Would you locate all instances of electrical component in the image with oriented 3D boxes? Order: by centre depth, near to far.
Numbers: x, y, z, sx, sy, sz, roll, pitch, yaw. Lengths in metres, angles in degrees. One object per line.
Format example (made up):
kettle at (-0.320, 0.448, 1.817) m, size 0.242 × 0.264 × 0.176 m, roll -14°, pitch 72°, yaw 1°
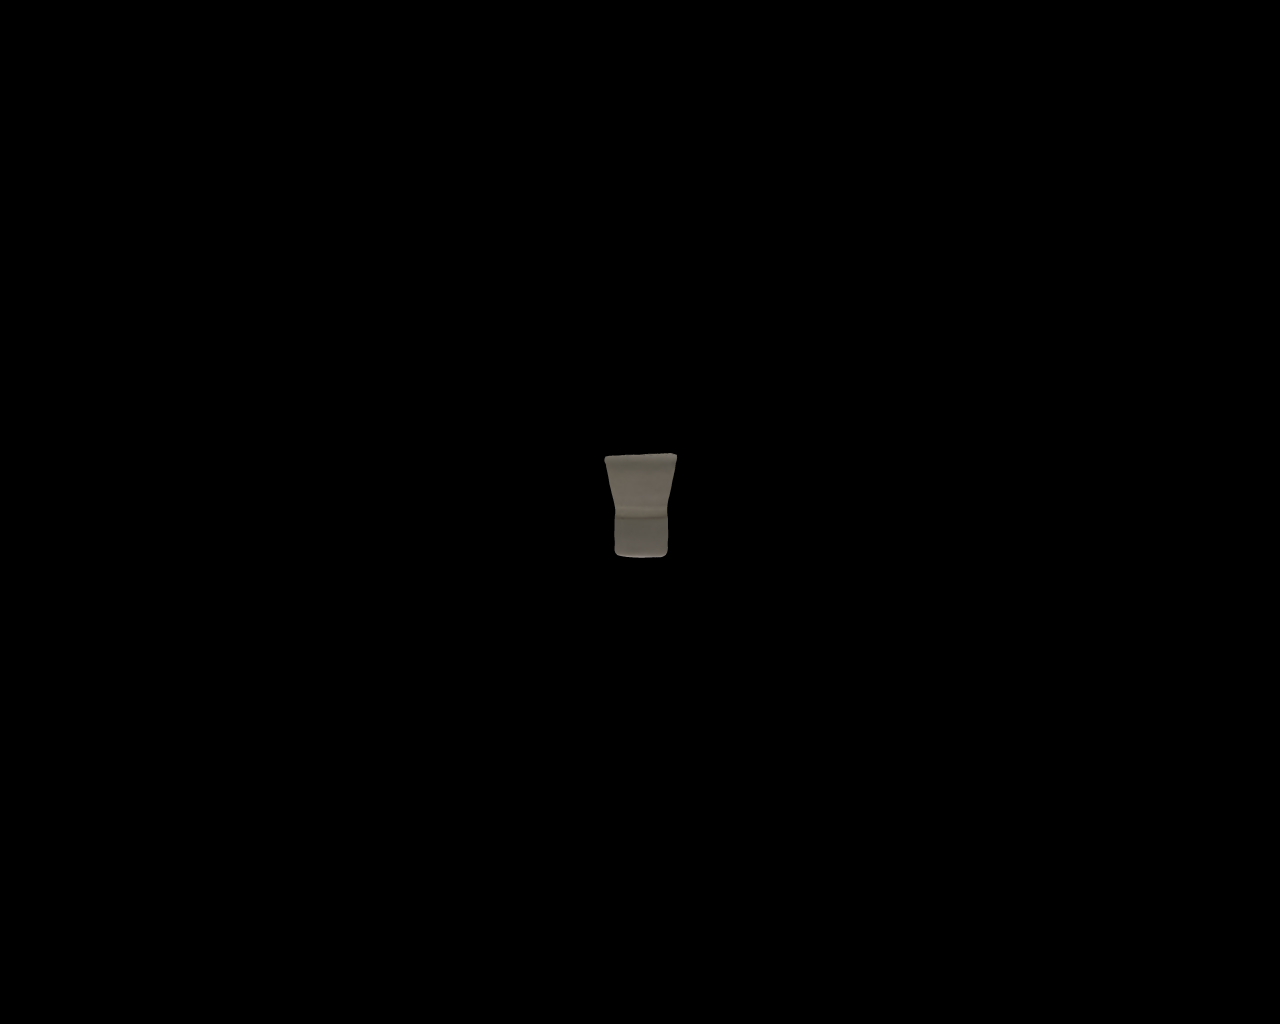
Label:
electrical component at (0.001, -0.003, 0.650) m, size 0.044 × 0.065 × 0.044 m, roll 0°, pitch 4°, yaw 0°
